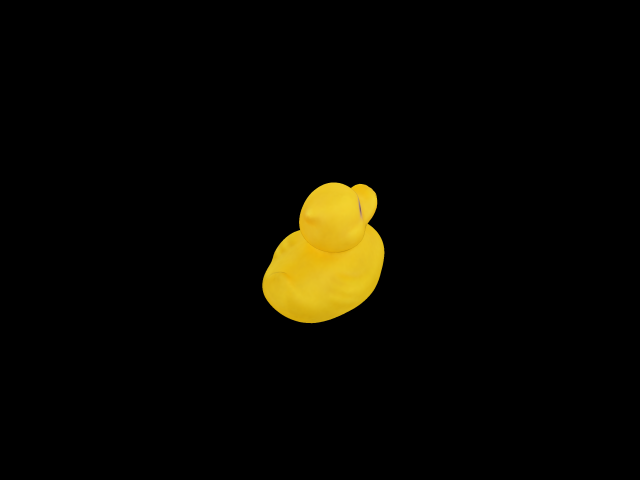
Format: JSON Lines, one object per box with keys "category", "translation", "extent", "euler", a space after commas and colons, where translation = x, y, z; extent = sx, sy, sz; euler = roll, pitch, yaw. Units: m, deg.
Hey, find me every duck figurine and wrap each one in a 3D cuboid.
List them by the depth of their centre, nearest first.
{"category": "duck figurine", "translation": [0.004, 0.001, 0.400], "extent": [0.077, 0.086, 0.105], "euler": [36, 58, 27]}
